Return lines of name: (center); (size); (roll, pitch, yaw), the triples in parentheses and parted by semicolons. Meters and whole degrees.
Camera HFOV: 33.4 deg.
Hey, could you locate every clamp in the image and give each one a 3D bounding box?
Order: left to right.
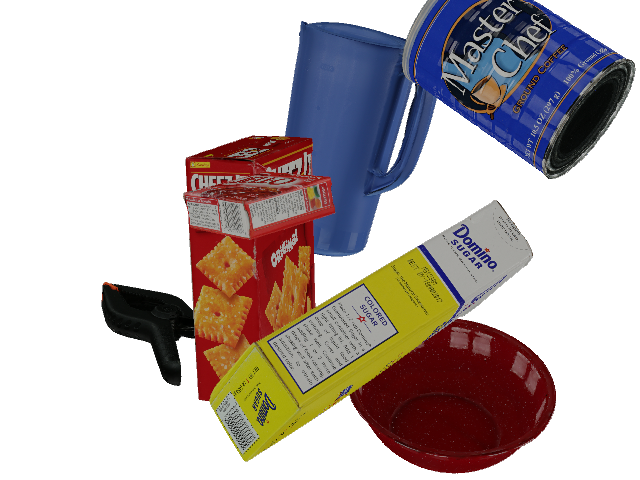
clamp: (-0.164, 0.092, 1.119); (0.210, 0.036, 0.164); (18, 20, 29)

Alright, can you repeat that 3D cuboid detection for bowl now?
bowl: (0.100, 0.130, 0.840); (0.162, 0.055, 0.162); (1, 35, -1)

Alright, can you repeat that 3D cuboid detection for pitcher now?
pitcher: (0.029, -0.107, 1.152); (0.145, 0.243, 0.149); (10, 17, -7)

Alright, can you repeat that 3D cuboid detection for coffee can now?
coffee can: (0.146, -0.127, 0.800); (0.140, 0.103, 0.102); (40, 18, 23)

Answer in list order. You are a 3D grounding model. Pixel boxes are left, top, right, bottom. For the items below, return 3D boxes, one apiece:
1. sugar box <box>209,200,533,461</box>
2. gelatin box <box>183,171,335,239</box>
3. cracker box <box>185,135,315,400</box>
sugar box: (0.029, 0.048, 0.579); (0.175, 0.048, 0.093); (-26, -14, -31)
gelatin box: (-0.045, -0.027, 0.759); (0.073, 0.030, 0.089); (-17, 16, -32)
cracker box: (-0.055, 0.020, 0.965); (0.072, 0.214, 0.164); (3, 13, 16)
